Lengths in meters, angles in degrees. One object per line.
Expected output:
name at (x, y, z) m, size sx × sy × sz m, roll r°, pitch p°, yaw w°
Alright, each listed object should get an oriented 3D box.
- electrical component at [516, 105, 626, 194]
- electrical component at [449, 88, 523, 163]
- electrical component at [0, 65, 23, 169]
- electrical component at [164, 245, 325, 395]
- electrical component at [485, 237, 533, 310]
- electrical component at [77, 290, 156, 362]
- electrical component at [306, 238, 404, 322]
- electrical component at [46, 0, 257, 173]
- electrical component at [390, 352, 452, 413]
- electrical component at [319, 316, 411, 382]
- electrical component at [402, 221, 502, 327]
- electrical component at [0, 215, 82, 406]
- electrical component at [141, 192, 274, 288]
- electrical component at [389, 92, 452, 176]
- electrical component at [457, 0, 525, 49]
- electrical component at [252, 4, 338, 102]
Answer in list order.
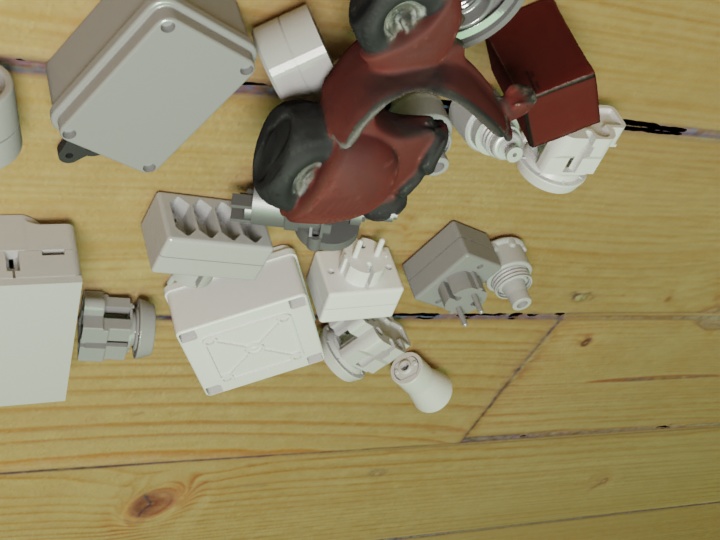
electrical component at (0.153, -0.095, 0.812) m, size 0.078 × 0.058 × 0.057 m, roll -2°, pitch 139°, yaw -24°
electrical component at (0.093, -0.101, 0.762) m, size 0.040 × 0.078 × 0.040 m, roll -12°, pitch 129°, yaw -15°
electrical component at (-0.229, -0.092, 0.633) m, size 0.055 × 0.055 × 0.047 m, roll -6°, pitch 140°, yaw -19°
electrical component at (-0.092, 0.043, 0.882) m, size 0.109 × 0.056 × 0.108 m, roll -17°, pitch 145°, yaw -3°
electrical component at (0.130, 0.006, 0.934) m, size 0.048 × 0.062 × 0.048 m, roll -14°, pitch 145°, yaw -10°
electrical component at (-0.192, 0.045, 0.847) m, size 0.055 × 0.048 × 0.066 m, roll 4°, pitch 139°, yaw -19°
electrical component at (0.000, 0.000, 0.876) m, size 0.066 × 0.047 × 0.076 m, roll -4°, pitch 143°, yaw -21°
electrical component at (-0.125, -0.120, 0.642) m, size 0.113 × 0.057 × 0.078 m, roll -39°, pitch 141°, yaw 26°
electrical component at (0.058, 0.108, 1.060) m, size 0.044 × 0.044 × 0.065 m, roll -29°, pitch 140°, yaw 14°
electrical component at (0.000, 0.063, 0.954) m, size 0.057 × 0.058 × 0.078 m, roll -37°, pitch 142°, yaw 19°
electrical component at (0.083, 0.011, 0.906) m, size 0.047 × 0.076 × 0.066 m, roll 18°, pitch 131°, yaw -42°
electrical component at (-0.257, 0.033, 0.782) m, size 0.089 × 0.061 × 0.150 m, roll -3°, pitch 142°, yaw -23°
electrical component at (-0.121, -0.012, 0.800) m, size 0.083 × 0.047 × 0.075 m, roll 5°, pitch 137°, yaw -32°
electrical component at (0.045, -0.094, 0.755) m, size 0.043 × 0.062 × 0.043 m, roll -13°, pitch 145°, yaw -9°
electrical component at (0.053, -0.178, 0.645) m, size 0.108 × 0.060 × 0.108 m, roll -13°, pitch 145°, yaw -9°
electrical component at (-0.011, -0.119, 0.703) m, size 0.074 × 0.052 × 0.138 m, roll -24°, pitch 145°, yaw 5°
